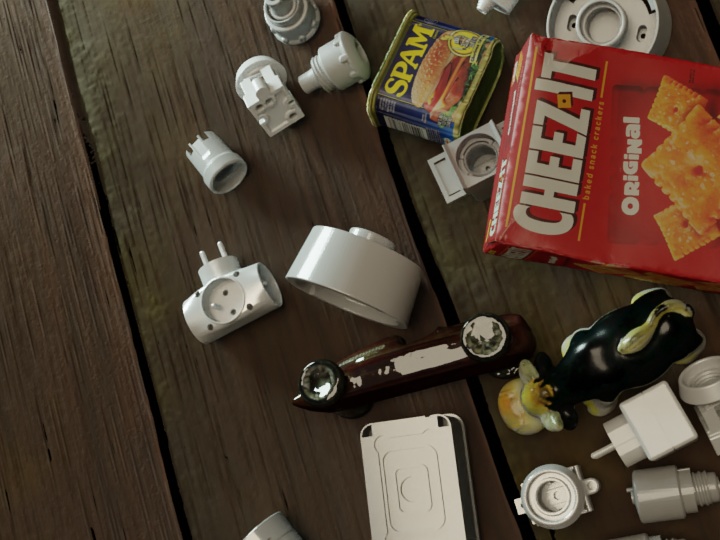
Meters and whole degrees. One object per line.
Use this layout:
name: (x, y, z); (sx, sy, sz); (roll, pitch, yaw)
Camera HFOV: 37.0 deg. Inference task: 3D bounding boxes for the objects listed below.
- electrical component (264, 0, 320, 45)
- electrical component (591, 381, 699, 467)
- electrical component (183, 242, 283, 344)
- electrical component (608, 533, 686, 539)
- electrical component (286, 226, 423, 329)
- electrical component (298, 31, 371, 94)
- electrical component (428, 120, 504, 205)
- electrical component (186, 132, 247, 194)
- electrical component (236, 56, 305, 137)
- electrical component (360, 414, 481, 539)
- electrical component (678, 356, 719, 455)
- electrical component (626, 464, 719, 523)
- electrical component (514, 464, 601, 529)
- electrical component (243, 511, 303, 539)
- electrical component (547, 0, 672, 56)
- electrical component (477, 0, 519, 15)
electrical component: (-0.067, -0.234, 0.968); (0.048, 0.062, 0.048); (-3, 79, 17)
electrical component: (0.210, 0.124, 0.812); (0.077, 0.066, 0.047); (-30, 73, 11)
electrical component: (-0.119, 0.014, 0.950); (0.077, 0.044, 0.079); (-27, 73, 12)
electrical component: (0.219, 0.217, 0.806); (0.078, 0.040, 0.040); (-15, 76, 15)
electrical component: (0.000, 0.000, 0.884); (0.108, 0.108, 0.060); (19, 81, 20)
electrical component: (-0.025, -0.179, 0.955); (0.062, 0.048, 0.048); (-27, 73, 19)
electrical component: (0.103, -0.087, 0.886); (0.081, 0.064, 0.042); (-26, 74, 12)
electrical component: (-0.131, -0.098, 0.978); (0.040, 0.040, 0.046); (-45, 64, 6)
electrical component: (-0.083, -0.158, 0.963); (0.048, 0.066, 0.055); (-31, 52, 6)
electrical component: (0.049, 0.175, 0.860); (0.078, 0.057, 0.113); (-10, 77, 16)
electrical component: (0.267, 0.098, 0.798); (0.048, 0.066, 0.055); (-26, 107, 12)
electrical component: (0.240, 0.166, 0.808); (0.078, 0.040, 0.040); (-11, 77, 16)
electrical component: (0.151, 0.174, 0.828); (0.066, 0.055, 0.048); (-20, 75, 14)
electrical component: (-0.071, 0.236, 0.890); (0.055, 0.055, 0.047); (-47, 74, 5)
electrical component: (0.204, -0.200, 0.887); (0.099, 0.064, 0.099); (2, 95, 21)
electrical component: (0.127, -0.255, 0.919); (0.043, 0.043, 0.081); (35, 92, 20)
